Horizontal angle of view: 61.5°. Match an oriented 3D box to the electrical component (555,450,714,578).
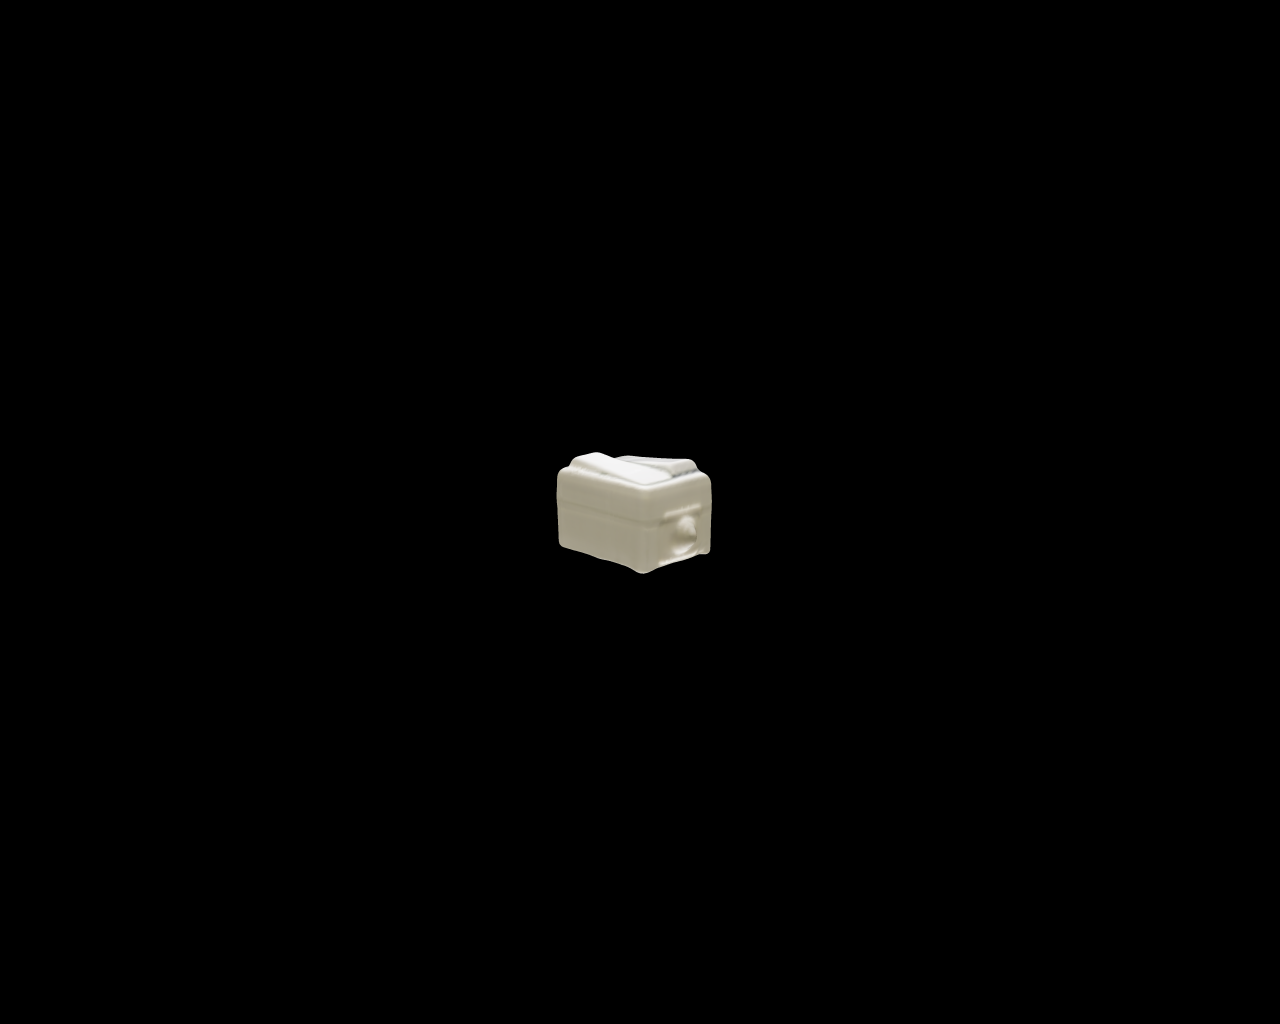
[{"bbox_3d":[0.001,-0.003,0.650,0.062,0.061,0.096,-14,20,-42],"label":"electrical component"}]
